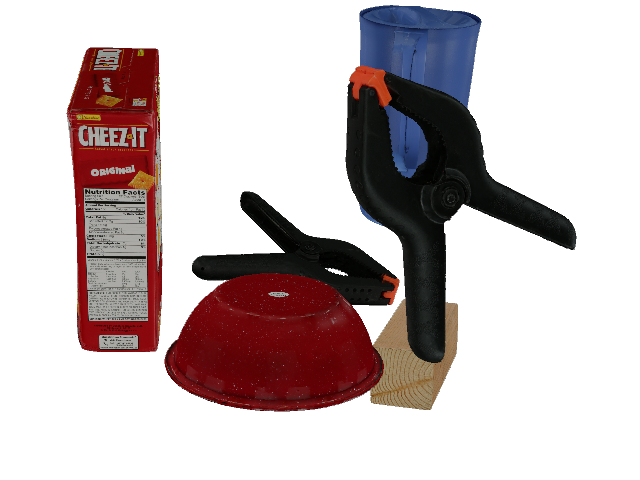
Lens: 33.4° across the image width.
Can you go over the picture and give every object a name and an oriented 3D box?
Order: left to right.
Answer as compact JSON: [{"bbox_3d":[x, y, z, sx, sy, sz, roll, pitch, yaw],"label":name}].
[{"bbox_3d":[-0.171,-0.037,0.901,0.072,0.214,0.164,0,27,-8],"label":"cracker box"},{"bbox_3d":[-0.032,0.064,0.777,0.162,0.055,0.162,3,17,-1],"label":"bowl"},{"bbox_3d":[-0.023,0.025,1.122,0.210,0.036,0.164,23,35,12],"label":"clamp"},{"bbox_3d":[0.101,-0.136,1.200,0.149,0.243,0.145,-11,26,-30],"label":"pitcher"},{"bbox_3d":[0.142,0.165,1.583,0.091,0.090,0.205,5,18,16],"label":"wood block"},{"bbox_3d":[0.060,-0.016,0.593,0.171,0.120,0.039,46,-13,-22],"label":"clamp"}]
